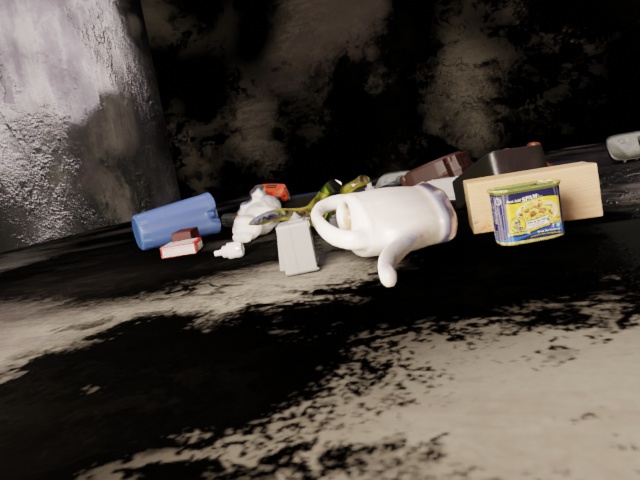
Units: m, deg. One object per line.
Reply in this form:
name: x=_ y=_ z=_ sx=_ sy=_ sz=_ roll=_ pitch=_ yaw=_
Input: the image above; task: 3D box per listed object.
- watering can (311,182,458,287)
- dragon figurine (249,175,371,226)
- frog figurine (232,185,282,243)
watering can: x=0.116 y=-0.016 z=0.811 sx=0.225 sy=0.102 sz=0.352 roll=-9 pitch=23 yaw=-16
dragon figurine: x=0.004 y=-0.068 z=1.350 sx=0.411 sy=0.123 sz=0.240 roll=-10 pitch=-9 yaw=-15
frog figurine: x=-0.163 y=-0.046 z=1.345 sx=0.136 sy=0.121 sz=0.163 roll=-30 pitch=36 yaw=19
